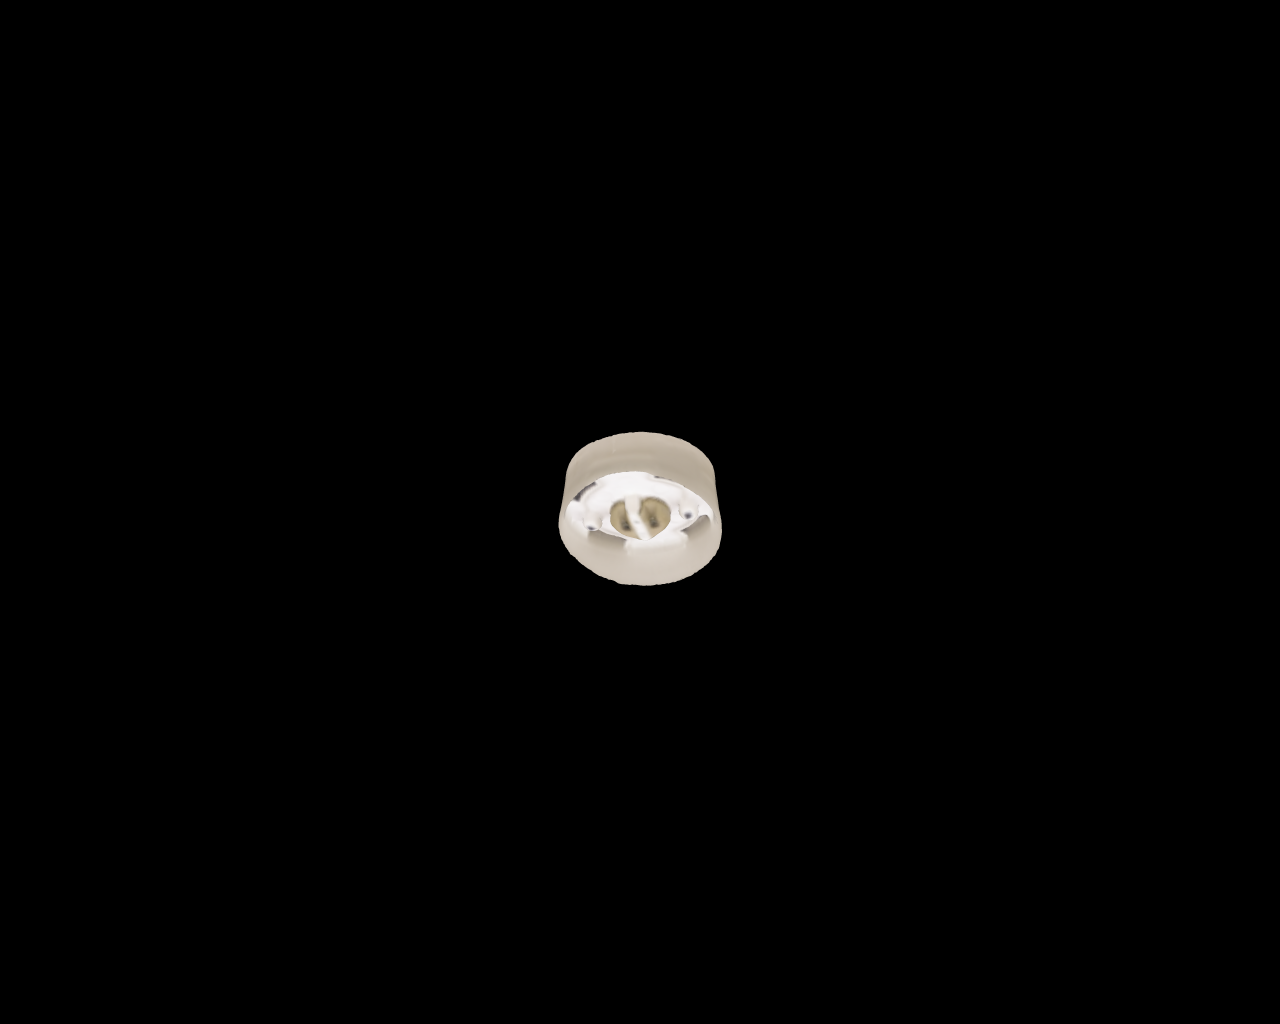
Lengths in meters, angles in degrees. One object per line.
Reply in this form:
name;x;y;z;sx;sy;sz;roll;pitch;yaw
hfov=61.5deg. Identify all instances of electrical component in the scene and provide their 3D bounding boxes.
electrical component;0.001;-0.003;0.650;0.099;0.064;0.099;0;-31;0
